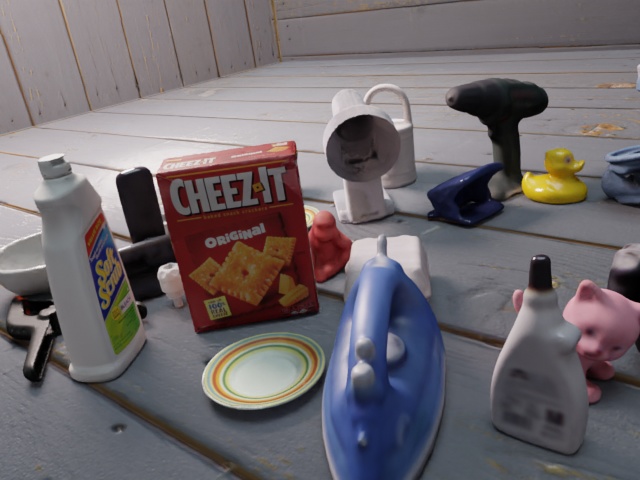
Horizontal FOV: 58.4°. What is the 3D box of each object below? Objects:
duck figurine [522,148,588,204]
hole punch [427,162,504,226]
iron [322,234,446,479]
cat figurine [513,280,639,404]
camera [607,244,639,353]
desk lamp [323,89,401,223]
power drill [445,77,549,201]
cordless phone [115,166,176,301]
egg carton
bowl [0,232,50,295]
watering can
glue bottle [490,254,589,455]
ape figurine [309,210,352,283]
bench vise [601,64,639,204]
[{"bbox_3d":[0.396,-0.112,0.965,0.104,0.086,0.078,5,27,27],"label":"duck figurine"},{"bbox_3d":[0.236,-0.083,0.943,0.109,0.091,0.100,-24,29,-33],"label":"hole punch"},{"bbox_3d":[0.052,0.105,0.514,0.118,0.141,0.258,-3,24,12],"label":"iron"},{"bbox_3d":[0.239,0.082,0.537,0.127,0.118,0.067,14,32,41],"label":"cat figurine"},{"bbox_3d":[0.353,0.060,0.573,0.137,0.101,0.142,-27,30,-37],"label":"camera"},{"bbox_3d":[0.063,-0.139,0.969,0.118,0.214,0.203,-9,24,-2],"label":"desk lamp"},{"bbox_3d":[0.307,-0.180,0.993,0.230,0.209,0.075,-23,28,-30],"label":"power drill"},{"bbox_3d":[-0.282,-0.006,0.814,0.148,0.185,0.093,-22,28,-29],"label":"cordless phone"},{"bbox_3d":[0.085,0.046,0.725,0.107,0.069,0.150,-4,24,8],"label":"egg carton"},{"bbox_3d":[-0.413,0.042,0.882,0.167,0.075,0.167,-6,24,3],"label":"bowl"},{"bbox_3d":[0.136,-0.205,1.121,0.101,0.194,0.172,-11,24,-8],"label":"watering can"},{"bbox_3d":[0.179,0.091,0.467,0.077,0.173,0.037,12,31,37],"label":"glue bottle"},{"bbox_3d":[0.008,0.003,0.819,0.078,0.092,0.076,-8,24,1],"label":"ape figurine"},{"bbox_3d":[0.516,-0.142,0.829,0.122,0.220,0.206,-26,29,-34],"label":"bench vise"}]
